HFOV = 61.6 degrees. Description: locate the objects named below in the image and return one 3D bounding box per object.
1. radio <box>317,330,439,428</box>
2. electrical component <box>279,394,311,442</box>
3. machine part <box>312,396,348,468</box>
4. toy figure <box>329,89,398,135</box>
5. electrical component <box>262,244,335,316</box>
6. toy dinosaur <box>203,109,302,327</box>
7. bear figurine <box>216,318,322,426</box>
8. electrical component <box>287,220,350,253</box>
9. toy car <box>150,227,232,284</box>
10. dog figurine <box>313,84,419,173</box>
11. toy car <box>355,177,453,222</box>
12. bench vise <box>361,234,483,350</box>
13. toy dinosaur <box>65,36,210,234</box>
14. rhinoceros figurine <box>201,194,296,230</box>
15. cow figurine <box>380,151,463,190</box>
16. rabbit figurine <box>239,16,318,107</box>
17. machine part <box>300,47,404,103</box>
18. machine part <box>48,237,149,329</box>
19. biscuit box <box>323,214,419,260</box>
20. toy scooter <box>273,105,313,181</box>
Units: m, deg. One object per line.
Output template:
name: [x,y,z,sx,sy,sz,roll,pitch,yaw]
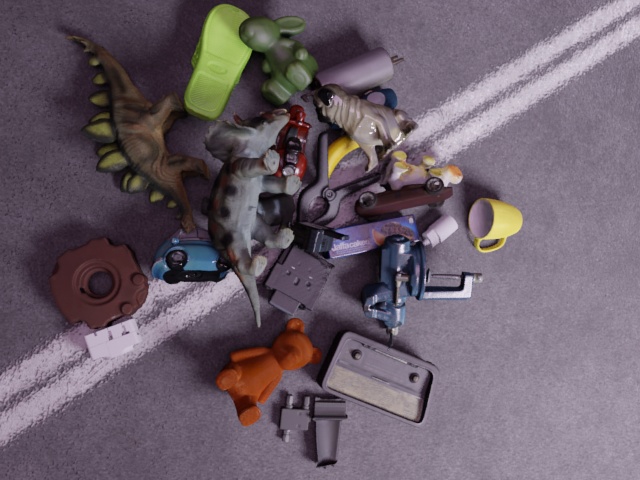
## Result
radio: [0.121,0.278,1.098,0.229,0.073,0.131,23,81,-8]
electrical component: [-0.050,0.360,1.084,0.063,0.021,0.094,8,82,-10]
machine part: [0.018,0.388,1.085,0.084,0.039,0.139,9,81,-20]
toy figure: [0.091,-0.282,1.164,0.154,0.057,0.064,-25,52,-10]
electrical component: [-0.049,0.084,1.096,0.115,0.058,0.134,28,79,-5]
toy dinosaur: [-0.147,-0.059,0.990,0.131,0.192,0.404,9,96,-53]
bear figurine: [-0.092,0.246,1.038,0.196,0.132,0.120,-28,98,-6]
electrical component: [-0.002,-0.003,1.052,0.119,0.075,0.047,19,103,25]
toy car: [-0.246,0.025,1.045,0.162,0.109,0.103,-1,67,-19]
dog figurine: [0.094,-0.258,1.098,0.190,0.121,0.172,49,40,1]
toy car: [0.171,-0.087,1.111,0.202,0.089,0.053,-13,66,11]
bench vise: [0.207,0.098,1.093,0.241,0.129,0.223,0,98,0]
toy dinosaur: [-0.355,-0.218,1.049,0.199,0.105,0.471,-23,79,-8]
rhinoceros figurine: [-0.143,-0.057,1.085,0.190,0.073,0.112,-1,86,-11]
cow figurine: [0.218,-0.128,1.157,0.167,0.098,0.068,8,46,-14]
rabbit figurine: [-0.082,-0.391,1.094,0.170,0.121,0.159,45,55,-23]
machine part: [0.069,-0.348,1.155,0.243,0.079,0.079,-27,89,-11]
machine part: [-0.422,0.082,1.028,0.179,0.056,0.179,1,83,-9]
biscuit box: [0.103,-0.005,1.132,0.203,0.059,0.062,-11,86,-11]
toy scooter: [-0.055,-0.194,1.085,0.075,0.135,0.183,10,84,-11]
